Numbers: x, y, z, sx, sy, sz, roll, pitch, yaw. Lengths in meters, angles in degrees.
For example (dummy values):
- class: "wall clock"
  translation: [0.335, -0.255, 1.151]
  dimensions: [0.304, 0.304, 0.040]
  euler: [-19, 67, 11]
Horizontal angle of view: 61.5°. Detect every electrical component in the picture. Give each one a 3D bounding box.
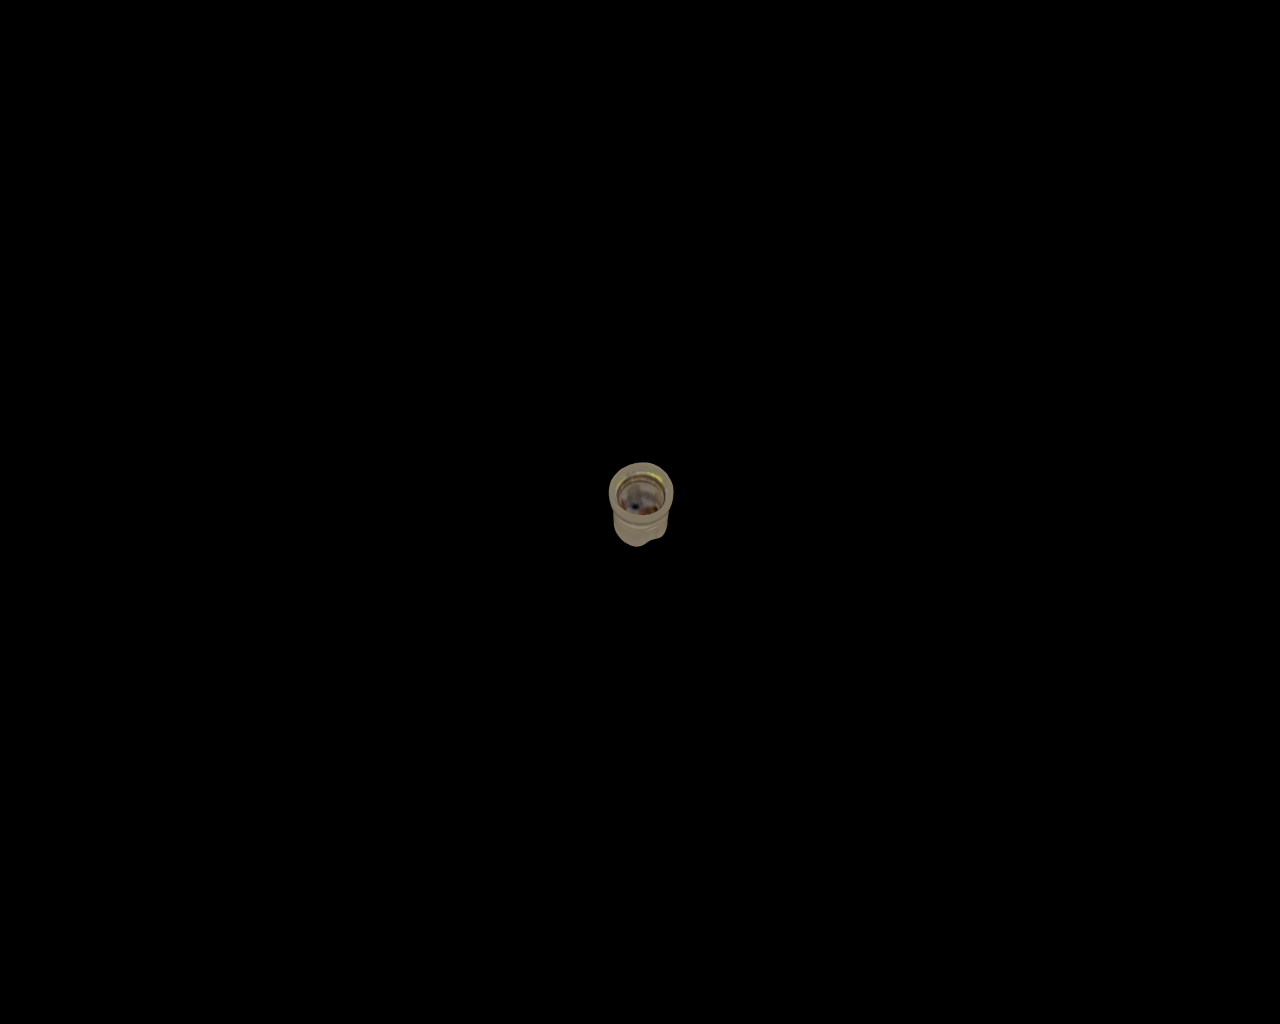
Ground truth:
- class: "electrical component"
  translation: [0.001, -0.003, 0.650]
  dimensions: [0.040, 0.040, 0.046]
  euler: [0, -30, 0]
